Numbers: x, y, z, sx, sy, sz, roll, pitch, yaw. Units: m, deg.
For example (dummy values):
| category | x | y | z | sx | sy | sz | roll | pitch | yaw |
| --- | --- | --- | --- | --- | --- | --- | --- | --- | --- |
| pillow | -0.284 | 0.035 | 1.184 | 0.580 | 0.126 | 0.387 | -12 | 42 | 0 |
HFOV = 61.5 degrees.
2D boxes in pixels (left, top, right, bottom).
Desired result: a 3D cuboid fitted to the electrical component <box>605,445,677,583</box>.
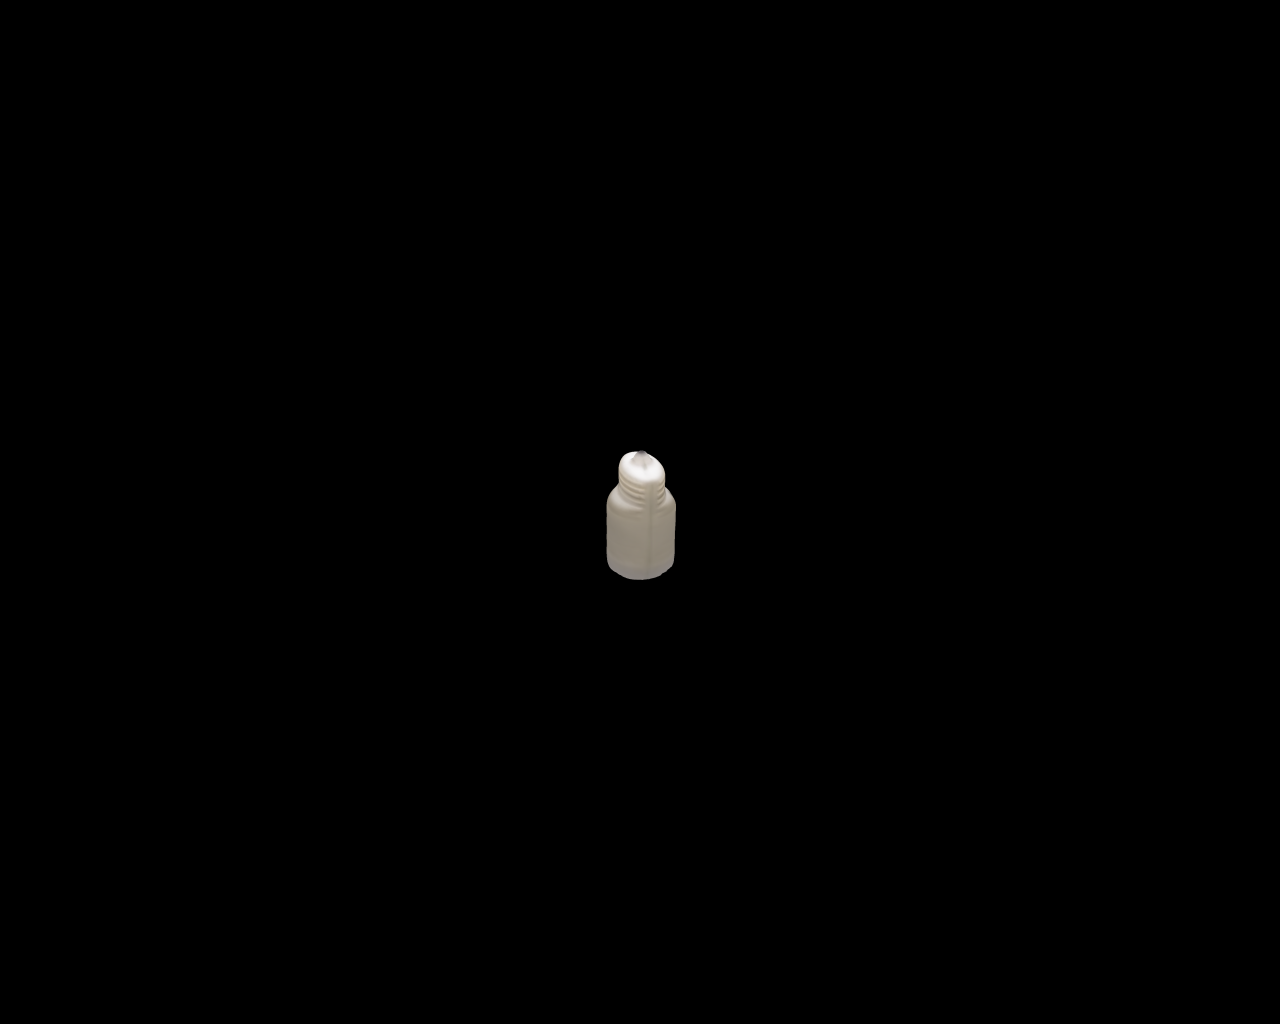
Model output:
| category | x | y | z | sx | sy | sz | roll | pitch | yaw |
| --- | --- | --- | --- | --- | --- | --- | --- | --- | --- |
| electrical component | 0.001 | -0.003 | 0.650 | 0.043 | 0.080 | 0.043 | 0 | 31 | 0 |
